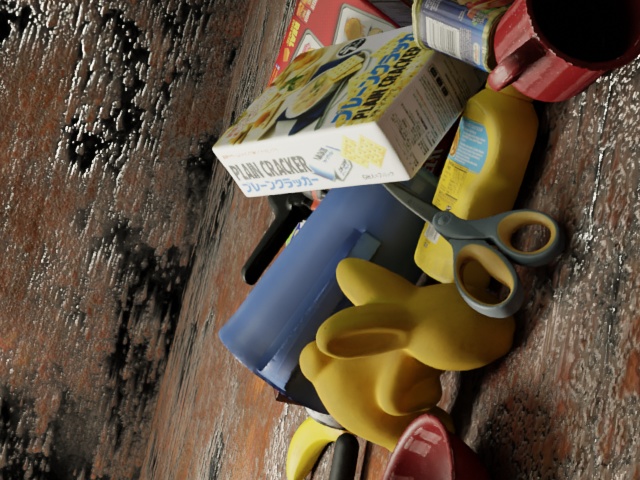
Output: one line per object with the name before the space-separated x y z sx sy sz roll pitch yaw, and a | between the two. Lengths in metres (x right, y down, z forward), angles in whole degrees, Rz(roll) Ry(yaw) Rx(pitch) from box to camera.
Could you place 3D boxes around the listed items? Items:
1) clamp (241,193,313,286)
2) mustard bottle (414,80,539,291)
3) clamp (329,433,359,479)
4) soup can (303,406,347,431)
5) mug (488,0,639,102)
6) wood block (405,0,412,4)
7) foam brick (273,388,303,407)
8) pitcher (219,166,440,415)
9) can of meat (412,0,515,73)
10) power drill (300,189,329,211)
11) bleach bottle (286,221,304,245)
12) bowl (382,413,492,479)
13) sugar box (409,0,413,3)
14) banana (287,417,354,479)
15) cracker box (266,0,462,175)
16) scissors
clamp | -0.013 -0.042 1.342 0.165 0.210 0.036 -13 -45 21
mustard bottle | 0.135 -0.059 0.878 0.058 0.192 0.096 14 11 -13
clamp | 0.007 0.294 1.080 0.039 0.171 0.120 14 -38 -12
soup can | 0.028 0.136 1.101 0.068 0.102 0.068 16 21 -7
mug | 0.164 -0.140 0.746 0.117 0.093 0.082 -39 -3 -17
wood block | 0.053 -0.175 1.221 0.090 0.206 0.090 31 25 25
foam brick | -0.011 0.158 1.221 0.078 0.053 0.051 13 18 -14
pitcher | 0.024 0.032 0.983 0.144 0.243 0.149 30 7 -41
can of meat | 0.139 -0.176 0.845 0.102 0.057 0.084 -27 39 -26
power drill | -0.008 0.001 1.166 0.185 0.187 0.057 21 -4 41
bleach bottle | -0.014 0.040 1.407 0.068 0.251 0.103 13 -27 -15
bowl | 0.088 0.212 0.784 0.055 0.162 0.162 15 -3 -13
sugar box | 0.135 -0.325 1.095 0.048 0.176 0.093 30 12 -24
banana | -0.001 0.229 1.203 0.037 0.069 0.198 -2 -33 -23
cracker box | 0.051 -0.165 1.096 0.071 0.164 0.214 -13 48 -42
scissors | 0.117 -0.019 0.822 0.096 0.202 0.016 -35 -49 8
